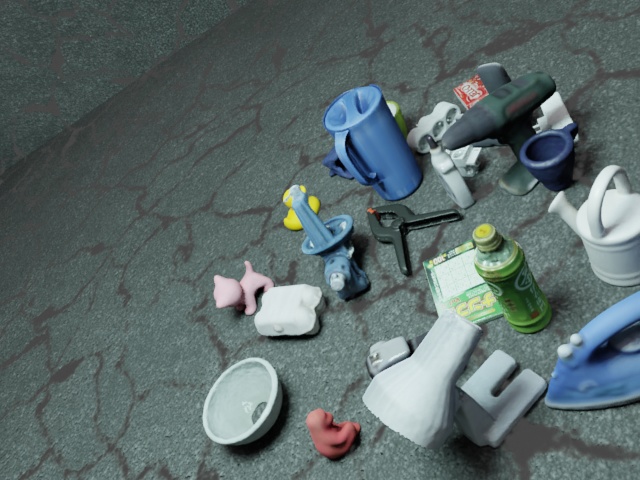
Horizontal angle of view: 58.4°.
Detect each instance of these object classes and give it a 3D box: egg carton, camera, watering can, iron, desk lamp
[{"bbox_3d":[-0.062,0.147,1.166,0.150,0.070,0.107,-10,47,33],"label":"egg carton"},{"bbox_3d":[0.152,0.203,0.907,0.136,0.101,0.143,-31,39,12],"label":"camera"},{"bbox_3d":[0.419,-0.026,0.832,0.172,0.195,0.101,-3,51,38],"label":"watering can"},{"bbox_3d":[0.394,0.129,0.744,0.258,0.142,0.118,-32,39,10],"label":"iron"},{"bbox_3d":[0.183,0.202,0.790,0.203,0.214,0.117,-46,38,-8],"label":"desk lamp"}]

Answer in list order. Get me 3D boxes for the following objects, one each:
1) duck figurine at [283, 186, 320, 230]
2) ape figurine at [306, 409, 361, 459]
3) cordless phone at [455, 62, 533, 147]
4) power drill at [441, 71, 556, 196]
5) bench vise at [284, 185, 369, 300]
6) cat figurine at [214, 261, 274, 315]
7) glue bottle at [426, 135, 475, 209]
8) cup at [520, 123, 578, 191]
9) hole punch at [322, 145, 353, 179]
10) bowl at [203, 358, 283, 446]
[{"bbox_3d":[-0.057,-0.082,1.374,0.077,0.086,0.105,19,67,48],"label":"duck figurine"},{"bbox_3d":[0.012,0.307,0.929,0.076,0.092,0.077,-50,39,-12],"label":"ape figurine"},{"bbox_3d":[0.336,-0.283,1.160,0.147,0.186,0.094,-2,52,39],"label":"cordless phone"},{"bbox_3d":[0.342,-0.184,1.040,0.230,0.209,0.075,-43,38,-3],"label":"power drill"},{"bbox_3d":[0.020,-0.004,1.123,0.121,0.220,0.206,-39,38,2],"label":"bench vise"},{"bbox_3d":[-0.181,0.106,1.266,0.067,0.118,0.128,17,65,47],"label":"cat figurine"},{"bbox_3d":[0.244,-0.137,1.105,0.037,0.174,0.078,-35,38,7],"label":"glue bottle"},{"bbox_3d":[0.424,-0.144,1.025,0.118,0.095,0.091,-44,38,-4],"label":"cup"},{"bbox_3d":[0.057,-0.215,1.405,0.109,0.091,0.100,-51,39,-13],"label":"hole punch"},{"bbox_3d":[-0.130,0.309,1.060,0.167,0.075,0.167,-23,41,22],"label":"bowl"}]
